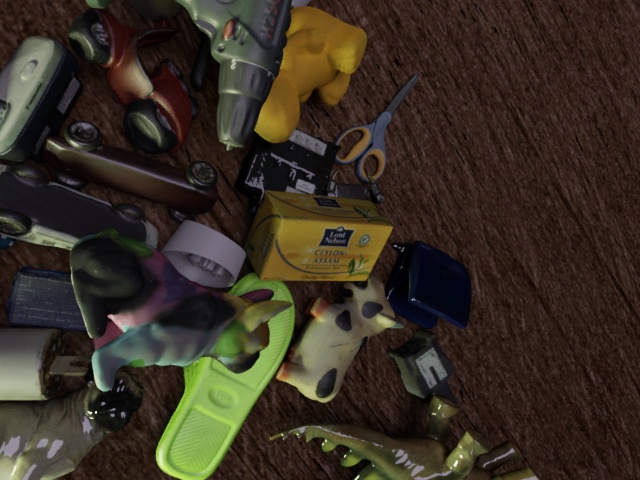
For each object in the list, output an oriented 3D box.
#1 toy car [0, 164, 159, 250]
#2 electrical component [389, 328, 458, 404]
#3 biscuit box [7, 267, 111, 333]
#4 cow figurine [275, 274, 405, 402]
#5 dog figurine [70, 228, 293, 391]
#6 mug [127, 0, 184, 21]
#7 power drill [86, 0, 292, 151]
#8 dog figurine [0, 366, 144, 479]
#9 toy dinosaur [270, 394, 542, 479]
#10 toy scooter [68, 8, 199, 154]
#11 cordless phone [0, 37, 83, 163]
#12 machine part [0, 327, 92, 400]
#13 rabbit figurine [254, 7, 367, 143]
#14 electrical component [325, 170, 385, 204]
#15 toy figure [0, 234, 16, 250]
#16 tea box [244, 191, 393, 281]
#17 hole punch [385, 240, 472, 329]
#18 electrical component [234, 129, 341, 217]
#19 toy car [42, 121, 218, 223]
[{"bbox_3d":[-0.286,-0.022,0.619,0.201,0.056,0.073,23,57,-30],"label":"toy car"},{"bbox_3d":[0.167,0.205,0.827,0.075,0.048,0.119,-35,103,-18],"label":"electrical component"},{"bbox_3d":[-0.258,0.078,0.645,0.202,0.059,0.062,11,87,-22],"label":"biscuit box"},{"bbox_3d":[0.032,0.133,0.753,0.127,0.085,0.195,35,75,-13],"label":"cow figurine"},{"bbox_3d":[-0.147,0.068,0.599,0.219,0.108,0.191,-12,99,-23],"label":"dog figurine"},{"bbox_3d":[-0.197,-0.337,0.647,0.081,0.107,0.109,-24,101,-22],"label":"mug"},{"bbox_3d":[-0.133,-0.236,0.570,0.207,0.086,0.232,23,86,-9],"label":"power drill"},{"bbox_3d":[-0.320,0.199,0.610,0.172,0.121,0.190,46,59,-19],"label":"dog figurine"},{"bbox_3d":[0.156,0.333,0.768,0.471,0.105,0.198,35,97,-17],"label":"toy dinosaur"},{"bbox_3d":[-0.206,-0.204,0.659,0.183,0.075,0.135,60,41,-26],"label":"toy scooter"},{"bbox_3d":[-0.376,-0.178,0.591,0.184,0.089,0.146,25,81,-9],"label":"cordless phone"},{"bbox_3d":[-0.368,0.130,0.569,0.243,0.079,0.079,2,89,-6],"label":"machine part"},{"bbox_3d":[-0.042,-0.206,0.668,0.162,0.122,0.173,31,73,-14],"label":"rabbit figurine"},{"bbox_3d":[0.041,-0.058,0.777,0.102,0.045,0.078,7,86,-22],"label":"electrical component"},{"bbox_3d":[-0.403,-0.046,0.588,0.064,0.058,0.154,-45,111,-10],"label":"toy figure"},{"bbox_3d":[-0.001,-0.002,0.702,0.169,0.068,0.098,2,126,-31],"label":"tea box"},{"bbox_3d":[0.170,0.068,0.809,0.142,0.092,0.115,26,76,-17],"label":"hole punch"},{"bbox_3d":[-0.049,-0.088,0.734,0.115,0.058,0.134,24,81,-19],"label":"electrical component"},{"bbox_3d":[-0.221,-0.081,0.646,0.202,0.089,0.053,18,52,-21],"label":"toy car"}]
